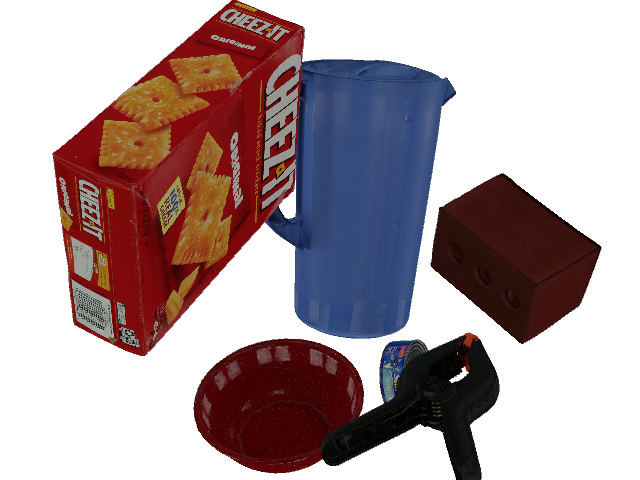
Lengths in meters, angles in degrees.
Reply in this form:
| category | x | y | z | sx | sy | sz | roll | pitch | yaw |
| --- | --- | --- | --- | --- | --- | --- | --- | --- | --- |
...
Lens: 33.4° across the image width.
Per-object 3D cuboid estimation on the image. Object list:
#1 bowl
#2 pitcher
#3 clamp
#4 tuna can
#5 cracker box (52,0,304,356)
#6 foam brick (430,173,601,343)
| category | x | y | z | sx | sy | sz | roll | pitch | yaw |
| --- | --- | --- | --- | --- | --- | --- | --- | --- | --- |
| bowl | -0.037 | 0.167 | 1.016 | 0.162 | 0.055 | 0.162 | -5 | 37 | 3 |
| pitcher | 0.027 | -0.040 | 0.960 | 0.149 | 0.243 | 0.144 | 10 | 17 | 19 |
| clamp | 0.093 | 0.128 | 0.797 | 0.120 | 0.039 | 0.171 | 18 | 40 | 32 |
| tuna can | 0.098 | 0.156 | 1.218 | 0.034 | 0.086 | 0.086 | -5 | -2 | 26 |
| cracker box | -0.091 | -0.046 | 0.760 | 0.072 | 0.164 | 0.213 | 24 | 47 | 18 |
| foam brick | 0.110 | 0.010 | 0.613 | 0.051 | 0.053 | 0.078 | -29 | 53 | -28 |
